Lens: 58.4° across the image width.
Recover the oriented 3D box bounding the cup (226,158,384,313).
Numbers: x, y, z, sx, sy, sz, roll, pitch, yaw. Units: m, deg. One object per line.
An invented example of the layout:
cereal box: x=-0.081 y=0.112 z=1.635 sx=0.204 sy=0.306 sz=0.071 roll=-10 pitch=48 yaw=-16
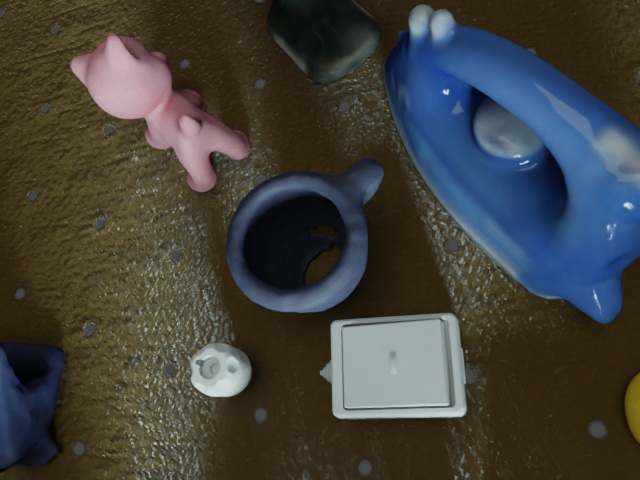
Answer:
cup: x=0.004 y=0.001 z=0.392 sx=0.118 sy=0.095 sz=0.091 roll=-45 pitch=67 yaw=-2

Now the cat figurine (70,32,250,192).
cat figurine: x=-0.131 y=-0.111 z=0.453 sx=0.127 sy=0.118 sz=0.067 roll=40 pitch=86 yaw=23

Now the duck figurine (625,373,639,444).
duck figurine: x=0.228 y=0.091 z=0.306 sx=0.104 sy=0.086 sz=0.077 roll=-3 pitch=72 yaw=15

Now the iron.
iron: x=0.116 y=-0.077 z=0.361 sx=0.118 sy=0.142 sz=0.257 roll=-43 pitch=67 yaw=-1

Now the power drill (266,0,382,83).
power drill: x=-0.021 y=-0.210 z=0.406 sx=0.075 sy=0.209 sz=0.229 roll=-40 pitch=67 yaw=0

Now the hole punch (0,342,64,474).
hole punch: x=-0.261 y=0.122 z=0.426 sx=0.108 sy=0.091 sz=0.101 roll=-2 pitch=72 yaw=15
